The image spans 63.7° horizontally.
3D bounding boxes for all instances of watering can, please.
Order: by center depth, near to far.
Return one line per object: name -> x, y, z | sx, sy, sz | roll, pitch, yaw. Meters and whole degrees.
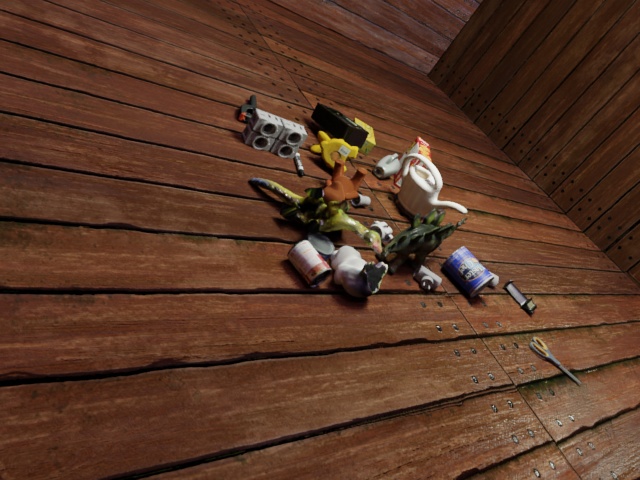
watering can -> 0.384, -0.156, 1.864 | 0.104, 0.219, 0.354 | -9, 50, -28

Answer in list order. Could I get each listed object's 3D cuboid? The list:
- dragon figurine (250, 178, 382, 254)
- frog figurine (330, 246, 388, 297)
dragon figurine -> 0.005, -0.075, 1.483 | 0.414, 0.122, 0.241 | 31, 2, 28
frog figurine -> 0.083, 0.082, 1.361 | 0.160, 0.121, 0.139 | 13, 21, 39
